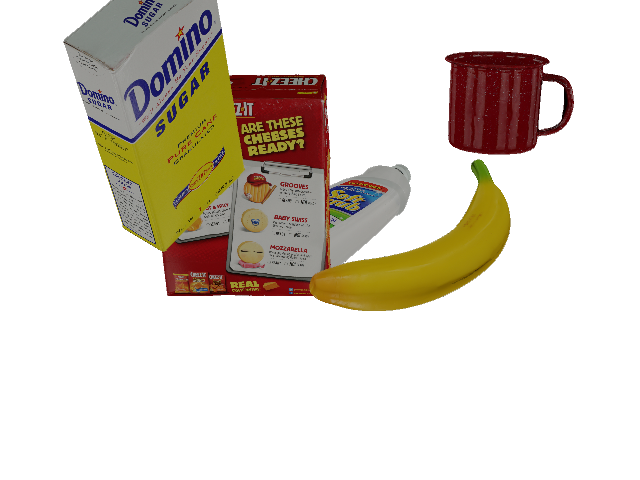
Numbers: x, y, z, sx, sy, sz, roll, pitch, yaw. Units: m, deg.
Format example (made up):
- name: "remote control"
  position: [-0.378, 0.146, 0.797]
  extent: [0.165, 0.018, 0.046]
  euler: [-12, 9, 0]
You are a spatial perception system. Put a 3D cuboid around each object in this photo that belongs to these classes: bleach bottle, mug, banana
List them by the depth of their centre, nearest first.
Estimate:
- name: "banana"
  position: [0.079, 0.008, 0.753]
  extent: [0.070, 0.037, 0.197]
  euler: [36, 48, 25]
- name: "mug"
  position: [0.170, -0.125, 0.970]
  extent: [0.117, 0.081, 0.093]
  euler: [5, 18, 13]
- name: "bleach bottle"
  position: [0.027, -0.033, 1.303]
  extent: [0.103, 0.068, 0.250]
  euler: [20, 38, 29]

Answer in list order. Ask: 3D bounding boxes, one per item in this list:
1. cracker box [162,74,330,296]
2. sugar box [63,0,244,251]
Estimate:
- name: "cracker box"
  position: [-0.073, -0.051, 1.029]
  extent: [0.164, 0.214, 0.072]
  euler: [0, 30, 3]
- name: "sugar box"
  position: [-0.099, -0.081, 0.682]
  extent: [0.048, 0.093, 0.176]
  euler: [30, -29, 20]
